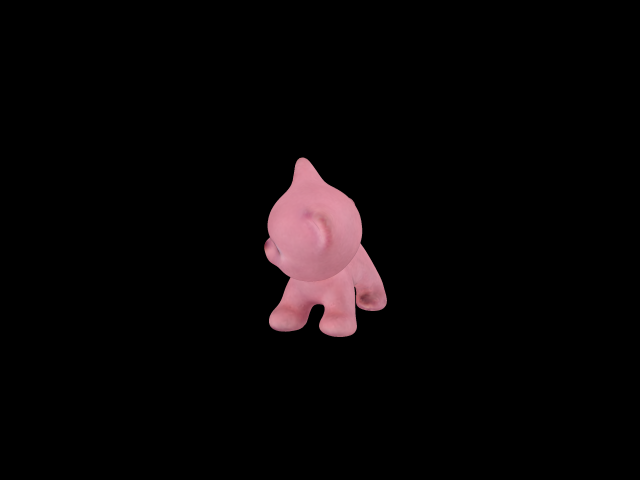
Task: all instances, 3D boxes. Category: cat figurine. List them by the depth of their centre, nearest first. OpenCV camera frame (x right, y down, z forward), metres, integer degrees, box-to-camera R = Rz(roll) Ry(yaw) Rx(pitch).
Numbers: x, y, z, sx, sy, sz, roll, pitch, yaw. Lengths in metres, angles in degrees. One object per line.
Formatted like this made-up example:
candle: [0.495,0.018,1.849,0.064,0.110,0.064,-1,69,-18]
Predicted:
cat figurine: [0.004,0.001,0.400,0.067,0.118,0.128,4,11,21]
